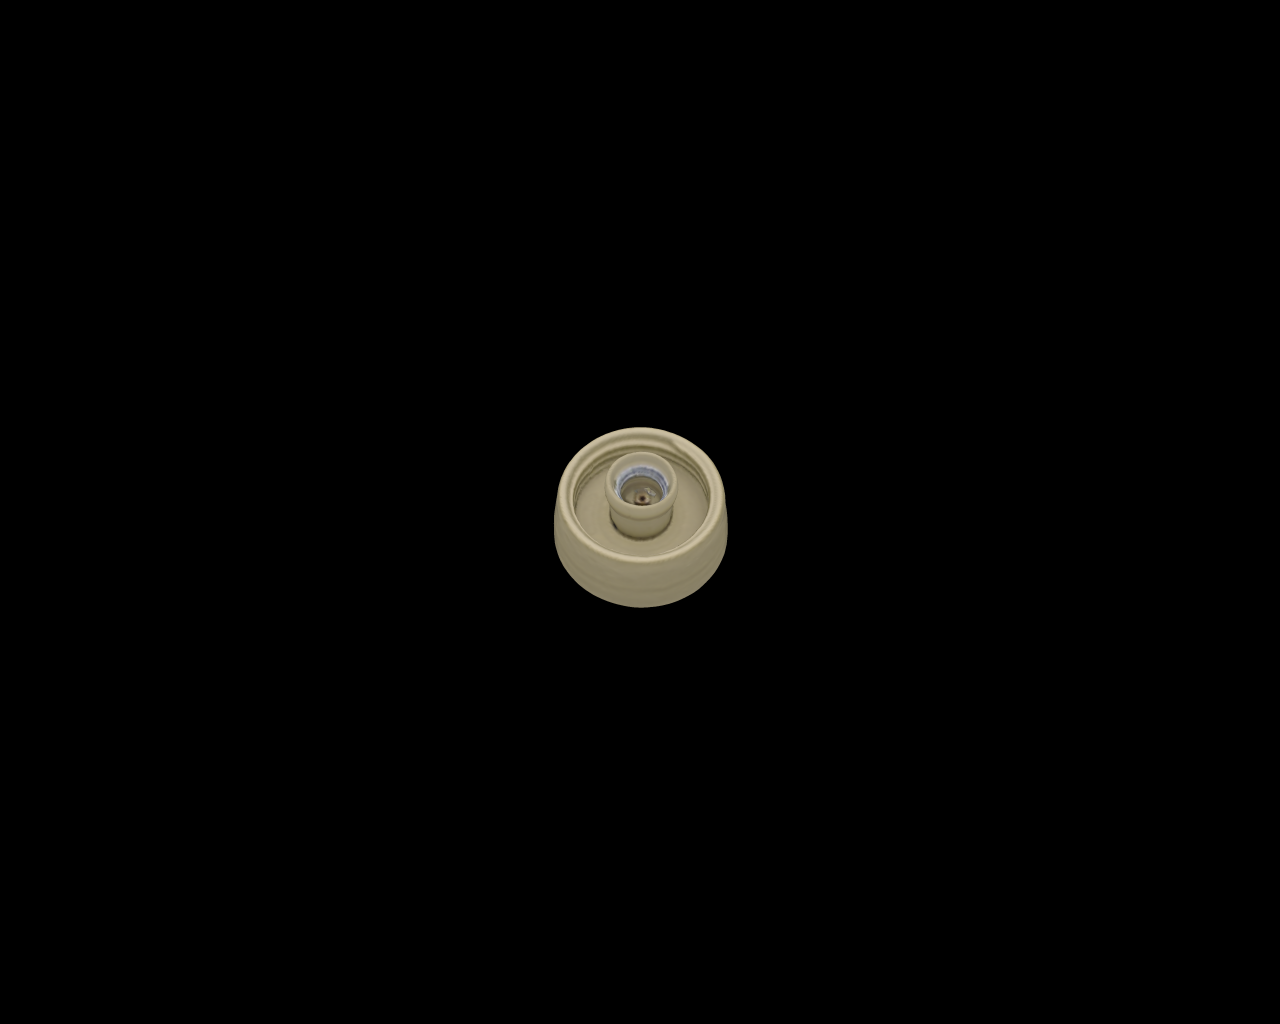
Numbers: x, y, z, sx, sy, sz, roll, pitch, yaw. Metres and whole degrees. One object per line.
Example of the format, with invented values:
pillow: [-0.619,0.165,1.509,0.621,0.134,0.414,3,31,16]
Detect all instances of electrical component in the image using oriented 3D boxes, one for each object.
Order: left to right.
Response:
electrical component: [0.001,-0.003,0.650,0.108,0.108,0.060,0,-34,0]
